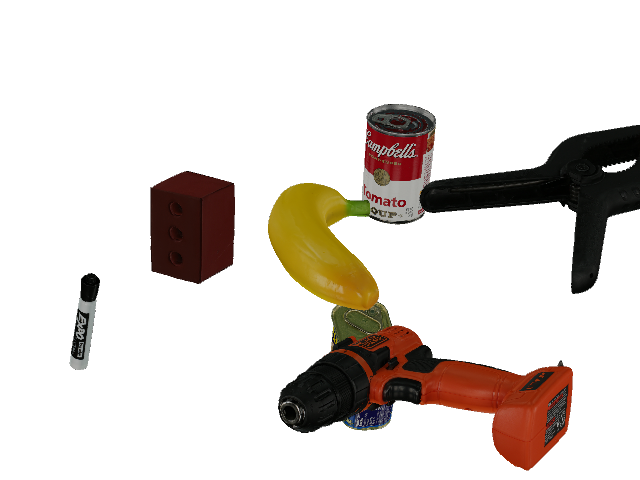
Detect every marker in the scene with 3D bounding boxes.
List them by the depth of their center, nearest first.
[{"bbox_3d":[-0.240,0.083,1.088,0.020,0.121,0.020,11,35,-8],"label":"marker"}]

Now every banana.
[{"bbox_3d":[0.000,-0.005,0.680,0.069,0.037,0.197,1,19,1],"label":"banana"}]

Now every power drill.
[{"bbox_3d":[0.083,0.118,0.810,0.188,0.057,0.184,11,18,30],"label":"power drill"}]

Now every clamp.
[{"bbox_3d":[0.206,-0.035,0.826,0.209,0.036,0.165,-23,40,-23],"label":"clamp"}]

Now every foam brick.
[{"bbox_3d":[-0.108,-0.012,0.903,0.053,0.078,0.051,13,23,27],"label":"foam brick"}]

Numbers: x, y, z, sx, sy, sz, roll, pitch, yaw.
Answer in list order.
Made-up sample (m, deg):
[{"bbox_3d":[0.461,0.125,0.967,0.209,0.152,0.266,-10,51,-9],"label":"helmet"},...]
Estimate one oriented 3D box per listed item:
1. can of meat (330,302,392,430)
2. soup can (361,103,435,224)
[{"bbox_3d":[0.041,0.124,1.053,0.057,0.084,0.102,-4,43,-9],"label":"can of meat"},{"bbox_3d":[0.076,-0.076,1.064,0.068,0.102,0.068,2,32,-1],"label":"soup can"}]
